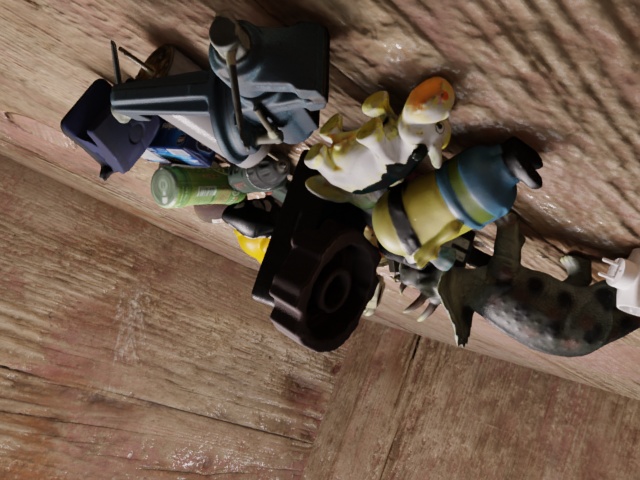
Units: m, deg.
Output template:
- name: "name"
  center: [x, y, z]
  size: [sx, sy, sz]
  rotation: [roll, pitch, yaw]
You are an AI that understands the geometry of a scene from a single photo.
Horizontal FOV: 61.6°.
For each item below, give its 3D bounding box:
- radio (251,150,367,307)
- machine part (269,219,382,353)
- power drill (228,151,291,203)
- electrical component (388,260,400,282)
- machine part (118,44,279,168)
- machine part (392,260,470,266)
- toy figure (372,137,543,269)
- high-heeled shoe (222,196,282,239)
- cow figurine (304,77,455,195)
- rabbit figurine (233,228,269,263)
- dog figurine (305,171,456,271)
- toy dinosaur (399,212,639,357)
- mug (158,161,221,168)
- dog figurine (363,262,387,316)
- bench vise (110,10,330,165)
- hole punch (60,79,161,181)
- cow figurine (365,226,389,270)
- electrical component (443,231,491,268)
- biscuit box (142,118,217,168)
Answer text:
- name: "radio"
  center: [-0.002, -0.002, 0.784]
  size: [0.073, 0.229, 0.131]
  rotation: [16, 173, 34]
- name: "machine part"
  center: [0.009, 0.061, 0.705]
  size: [0.056, 0.179, 0.179]
  rotation: [22, 172, 36]
- name: "power drill"
  center: [-0.046, -0.078, 0.887]
  size: [0.207, 0.086, 0.232]
  rotation: [23, 174, -32]
- name: "electrical component"
  center: [0.163, 0.039, 1.053]
  size: [0.078, 0.102, 0.045]
  rotation: [-2, 180, -16]
- name: "machine part"
  center: [-0.138, -0.158, 0.662]
  size: [0.079, 0.079, 0.243]
  rotation: [11, 165, 45]
- name: "machine part"
  center: [0.197, 0.016, 0.932]
  size: [0.139, 0.084, 0.039]
  rotation: [9, 142, 15]
- name: "toy figure"
  center: [0.136, -0.044, 0.562]
  size: [0.180, 0.082, 0.089]
  rotation: [-37, 85, 37]
- name: "high-heeled shoe"
  center: [-0.135, -0.052, 1.048]
  size: [0.145, 0.086, 0.249]
  rotation: [13, -171, -21]
- name: "cow figurine"
  center: [0.072, -0.091, 0.526]
  size: [0.098, 0.068, 0.167]
  rotation: [40, 147, -29]
- name: "rabbit figurine"
  center: [-0.109, -0.027, 1.281]
  size: [0.173, 0.122, 0.162]
  rotation: [-3, 148, 33]
- name: "dog figurine"
  center: [0.079, -0.054, 0.708]
  size: [0.219, 0.108, 0.192]
  rotation: [29, 170, -18]
- name: "toy dinosaur"
  center: [0.306, 0.089, 0.735]
  size: [0.405, 0.192, 0.131]
  rotation: [20, 173, 10]
- name: "mug"
  center: [-0.249, -0.132, 1.028]
  size: [0.107, 0.080, 0.110]
  rotation: [16, 176, -31]
- name: "dog figurine"
  center: [0.055, 0.070, 1.228]
  size: [0.191, 0.172, 0.121]
  rotation: [11, 157, 14]
- name: "bench vise"
  center: [-0.103, -0.139, 0.517]
  size: [0.241, 0.128, 0.223]
  rotation: [0, -175, 12]
- name: "hole punch"
  center: [-0.300, -0.170, 0.805]
  size: [0.092, 0.142, 0.115]
  rotation: [8, 152, 39]
- name: "cow figurine"
  center: [0.067, -0.004, 0.982]
  size: [0.085, 0.127, 0.195]
  rotation: [-13, -158, -22]
- name: "electrical component"
  center: [0.218, 0.016, 0.869]
  size: [0.119, 0.075, 0.048]
  rotation: [21, 169, -15]
- name: "biscuit box"
  center: [-0.247, -0.165, 0.890]
  size: [0.203, 0.063, 0.059]
  rotation: [11, 165, 42]
